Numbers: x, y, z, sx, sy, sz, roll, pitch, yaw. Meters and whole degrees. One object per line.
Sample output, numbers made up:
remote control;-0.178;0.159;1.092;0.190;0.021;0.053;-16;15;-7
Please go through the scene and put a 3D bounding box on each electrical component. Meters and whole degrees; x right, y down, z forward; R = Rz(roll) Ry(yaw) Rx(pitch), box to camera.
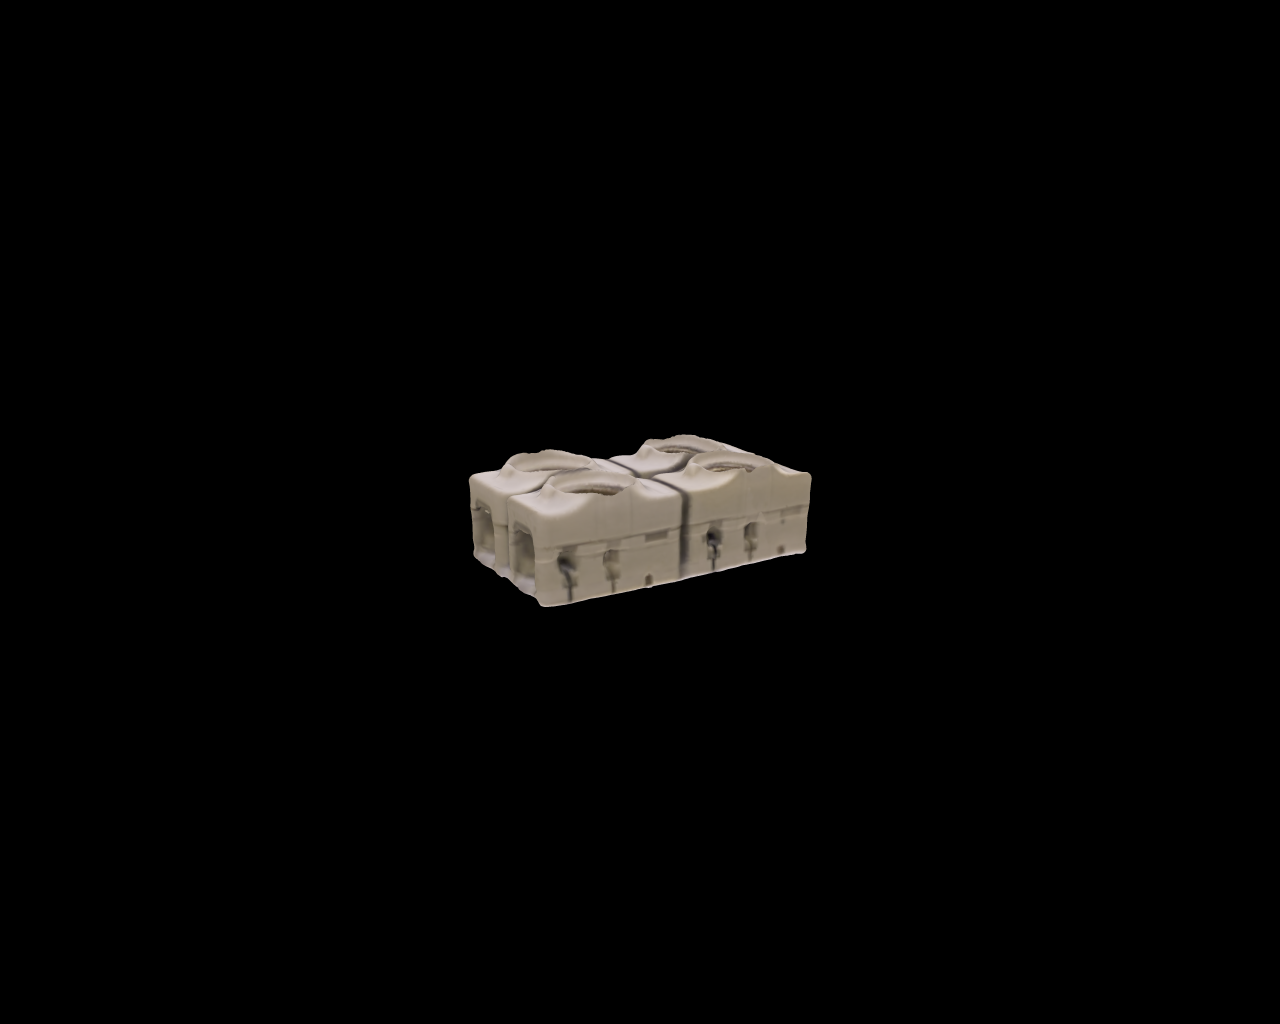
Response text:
electrical component;0.001;-0.003;0.650;0.186;0.060;0.105;-9;19;-29
